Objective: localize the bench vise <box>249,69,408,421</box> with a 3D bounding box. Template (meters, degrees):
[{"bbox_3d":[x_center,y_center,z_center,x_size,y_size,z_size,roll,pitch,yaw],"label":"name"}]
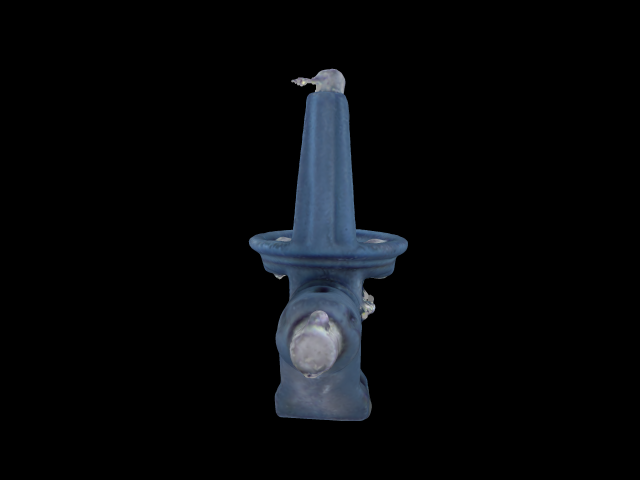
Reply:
[{"bbox_3d":[0.015,0.000,0.403,0.121,0.220,0.207,-6,24,-13],"label":"bench vise"}]
